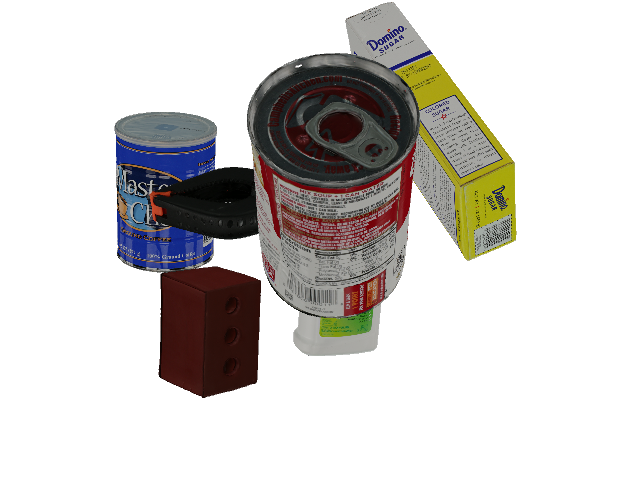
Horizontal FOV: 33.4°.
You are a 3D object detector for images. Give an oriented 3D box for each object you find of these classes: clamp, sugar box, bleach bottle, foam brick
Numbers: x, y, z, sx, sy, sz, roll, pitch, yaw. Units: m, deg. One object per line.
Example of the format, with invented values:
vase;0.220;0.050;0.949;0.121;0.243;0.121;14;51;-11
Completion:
clamp;-0.042;-0.041;0.939;0.210;0.036;0.164;0;32;3
sugar box;0.077;-0.079;0.752;0.048;0.176;0.093;-23;-34;-5
bleach bottle;0.025;0.006;1.240;0.102;0.251;0.068;-2;17;-17
foam brick;-0.078;0.062;0.750;0.052;0.078;0.051;-9;17;-44

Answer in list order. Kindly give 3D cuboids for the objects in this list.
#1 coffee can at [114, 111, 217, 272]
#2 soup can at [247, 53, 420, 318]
coffee can;-0.159;-0.051;1.100;0.103;0.140;0.103;3;23;-1
soup can;0.006;-0.019;0.456;0.068;0.068;0.102;0;-35;1
